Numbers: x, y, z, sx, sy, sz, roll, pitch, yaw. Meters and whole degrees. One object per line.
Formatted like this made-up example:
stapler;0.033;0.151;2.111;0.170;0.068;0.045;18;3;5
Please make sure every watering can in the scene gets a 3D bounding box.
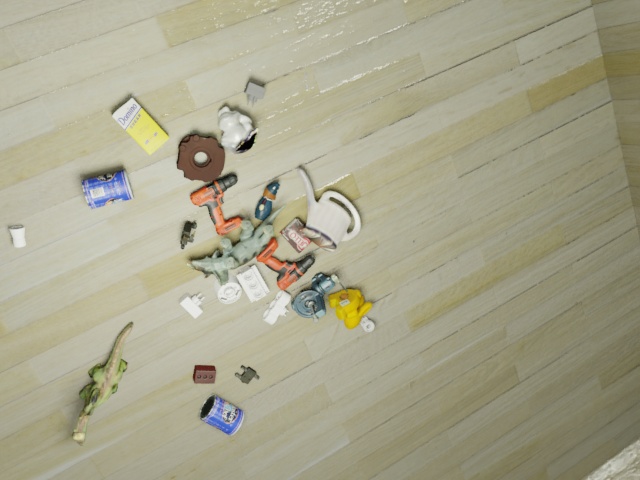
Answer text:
watering can;0.006;-0.099;1.961;0.345;0.103;0.228;36;69;-20

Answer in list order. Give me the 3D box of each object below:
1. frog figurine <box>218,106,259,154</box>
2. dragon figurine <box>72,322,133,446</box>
frog figurine;-0.304;-0.388;1.825;0.160;0.122;0.137;41;95;14
dragon figurine;-0.739;0.497;1.746;0.121;0.245;0.409;23;94;-18
